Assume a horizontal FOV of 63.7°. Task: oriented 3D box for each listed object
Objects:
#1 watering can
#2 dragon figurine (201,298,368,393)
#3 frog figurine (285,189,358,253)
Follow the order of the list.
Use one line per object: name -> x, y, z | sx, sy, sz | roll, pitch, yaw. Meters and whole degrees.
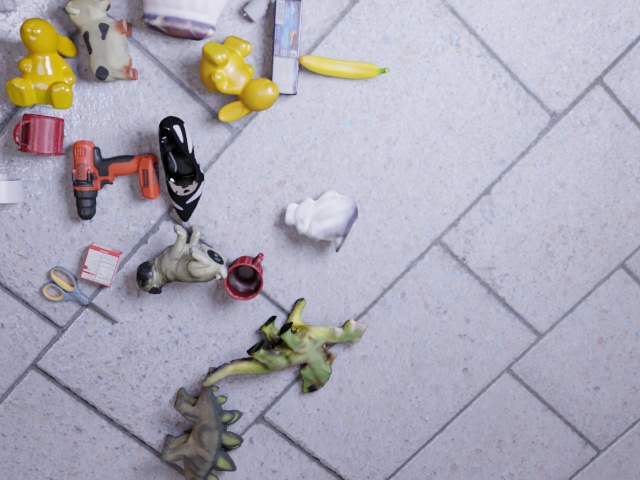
watering can -> -0.239, -0.527, 1.066 | 0.347, 0.105, 0.222 | 8, 105, -4
dragon figurine -> -0.066, 0.304, 1.287 | 0.409, 0.124, 0.240 | -36, 112, 5
frog figurine -> 0.004, -0.060, 1.194 | 0.159, 0.121, 0.139 | 27, 69, -1
